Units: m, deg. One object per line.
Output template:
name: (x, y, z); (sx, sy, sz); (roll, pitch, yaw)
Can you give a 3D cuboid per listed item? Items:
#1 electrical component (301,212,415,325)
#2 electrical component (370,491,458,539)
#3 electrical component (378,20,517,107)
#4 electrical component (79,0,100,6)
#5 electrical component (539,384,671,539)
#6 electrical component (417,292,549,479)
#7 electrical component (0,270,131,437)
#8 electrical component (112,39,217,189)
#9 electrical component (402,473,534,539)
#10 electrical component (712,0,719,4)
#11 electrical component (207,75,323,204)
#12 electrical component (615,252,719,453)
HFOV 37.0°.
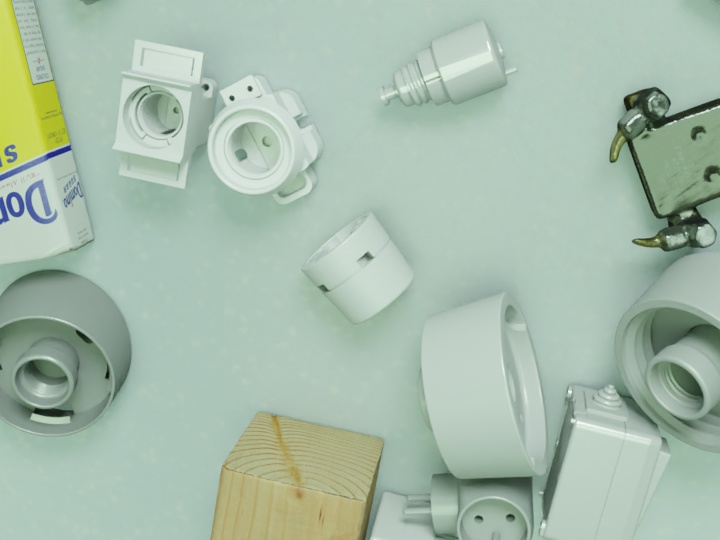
electrical component: (0.000, 0.000, 0.653); (0.055, 0.055, 0.047); (-37, 100, 16)
electrical component: (0.043, 0.185, 0.686); (0.077, 0.065, 0.047); (14, 106, 5)
electrical component: (0.049, -0.114, 0.622); (0.078, 0.040, 0.040); (-19, 100, 13)
electrical component: (-0.166, -0.191, 0.635); (0.045, 0.045, 0.055); (-39, 96, 16)
electrical component: (0.150, 0.116, 0.653); (0.061, 0.061, 0.096); (14, 106, 6)
electrical component: (0.068, 0.071, 0.634); (0.060, 0.108, 0.108); (-12, 102, 18)
electrical component: (-0.202, 0.057, 0.707); (0.099, 0.064, 0.099); (0, 115, 0)
electrical component: (-0.114, -0.094, 0.642); (0.042, 0.064, 0.081); (13, 105, 7)
electrical component: (0.066, 0.144, 0.666); (0.079, 0.077, 0.043); (-5, 103, 11)
electrical component: (0.207, -0.160, 0.586); (0.046, 0.040, 0.040); (29, 107, 7)
electrical component: (-0.058, -0.075, 0.641); (0.058, 0.057, 0.078); (-25, 99, 14)
electrical component: (0.193, 0.051, 0.600); (0.108, 0.060, 0.108); (34, 141, 33)
